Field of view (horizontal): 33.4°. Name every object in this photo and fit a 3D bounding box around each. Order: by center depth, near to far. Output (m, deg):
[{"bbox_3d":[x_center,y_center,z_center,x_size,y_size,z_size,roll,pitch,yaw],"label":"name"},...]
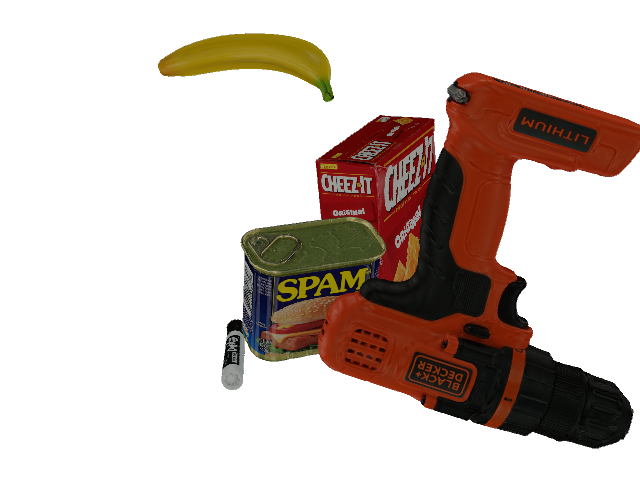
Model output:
[{"bbox_3d":[0.110,0.014,0.587,0.184,0.188,0.057,18,12,-5],"label":"power drill"},{"bbox_3d":[-0.007,0.036,0.785,0.102,0.084,0.057,-8,35,-19],"label":"can of meat"},{"bbox_3d":[-0.078,0.102,0.976,0.020,0.020,0.121,0,18,-2],"label":"marker"},{"bbox_3d":[0.067,-0.003,1.080,0.072,0.214,0.164,6,24,24],"label":"cracker box"},{"bbox_3d":[-0.069,-0.186,1.098,0.198,0.037,0.069,10,44,20],"label":"banana"}]
